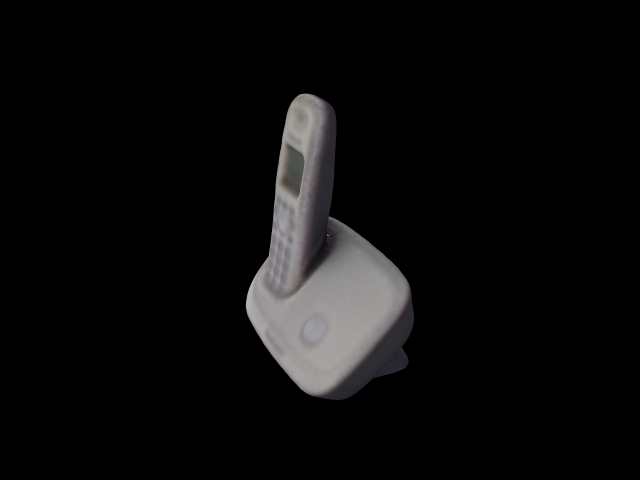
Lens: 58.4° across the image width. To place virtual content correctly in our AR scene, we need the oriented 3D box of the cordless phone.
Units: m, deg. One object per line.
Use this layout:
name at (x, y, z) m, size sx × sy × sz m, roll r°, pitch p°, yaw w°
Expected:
cordless phone at (0.004, 0.001, 0.400) m, size 0.094 × 0.185 × 0.147 m, roll -16°, pitch 32°, yaw -26°
